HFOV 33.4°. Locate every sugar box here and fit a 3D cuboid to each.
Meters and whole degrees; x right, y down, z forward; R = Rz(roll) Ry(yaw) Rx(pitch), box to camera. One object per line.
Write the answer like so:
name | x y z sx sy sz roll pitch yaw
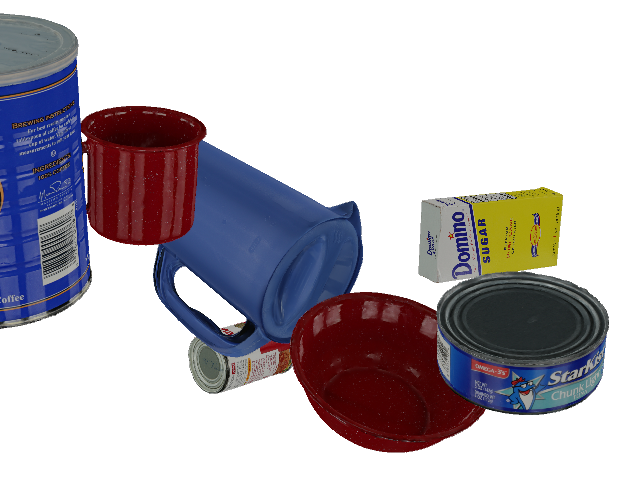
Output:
sugar box | 0.201 -0.007 1.257 0.175 0.093 0.048 -8 18 -28

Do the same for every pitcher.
pitcher | -0.093 -0.006 1.032 0.243 0.145 0.148 32 34 33

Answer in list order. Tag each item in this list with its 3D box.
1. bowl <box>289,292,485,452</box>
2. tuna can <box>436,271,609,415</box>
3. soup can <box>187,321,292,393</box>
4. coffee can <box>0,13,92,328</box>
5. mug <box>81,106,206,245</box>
bowl | 0.050 0.114 0.845 0.162 0.055 0.162 9 37 -7
tuna can | 0.102 0.051 0.545 0.086 0.034 0.086 -2 28 1
soup can | -0.087 0.125 1.176 0.069 0.068 0.102 0 8 45
coffee can | -0.177 -0.039 0.569 0.103 0.140 0.103 2 28 -1
mug | -0.146 -0.047 0.804 0.117 0.081 0.093 -5 28 -21
